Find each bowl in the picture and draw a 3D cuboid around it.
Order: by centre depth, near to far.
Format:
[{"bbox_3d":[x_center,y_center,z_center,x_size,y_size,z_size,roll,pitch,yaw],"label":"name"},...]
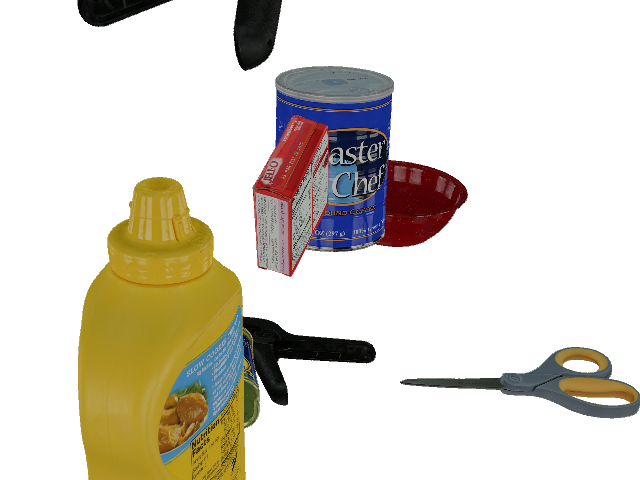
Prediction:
[{"bbox_3d":[0.079,-0.036,1.186,0.162,0.055,0.162,3,25,-2],"label":"bowl"}]

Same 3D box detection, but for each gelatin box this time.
[{"bbox_3d":[-0.020,-0.031,0.744,0.030,0.073,0.089,16,-36,13],"label":"gelatin box"}]

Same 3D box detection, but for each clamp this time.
[{"bbox_3d":[-0.032,-0.150,0.569,0.120,0.171,0.039,33,-28,29],"label":"clamp"},{"bbox_3d":[-0.065,0.127,1.219,0.210,0.036,0.164,14,21,30],"label":"clamp"}]

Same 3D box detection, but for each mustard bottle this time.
[{"bbox_3d":[-0.064,0.065,0.447,0.058,0.192,0.096,12,28,18],"label":"mustard bottle"}]

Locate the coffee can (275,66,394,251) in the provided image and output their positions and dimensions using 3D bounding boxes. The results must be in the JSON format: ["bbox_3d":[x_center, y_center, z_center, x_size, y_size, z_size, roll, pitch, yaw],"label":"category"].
[{"bbox_3d":[0.010,-0.074,0.944,0.103,0.140,0.103,2,23,-1],"label":"coffee can"}]

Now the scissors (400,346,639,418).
[{"bbox_3d":[0.172,0.113,0.919,0.202,0.016,0.096,10,28,5],"label":"scissors"}]

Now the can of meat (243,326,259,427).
[{"bbox_3d":[-0.105,0.121,0.924,0.102,0.057,0.084,-3,27,-8],"label":"can of meat"}]
